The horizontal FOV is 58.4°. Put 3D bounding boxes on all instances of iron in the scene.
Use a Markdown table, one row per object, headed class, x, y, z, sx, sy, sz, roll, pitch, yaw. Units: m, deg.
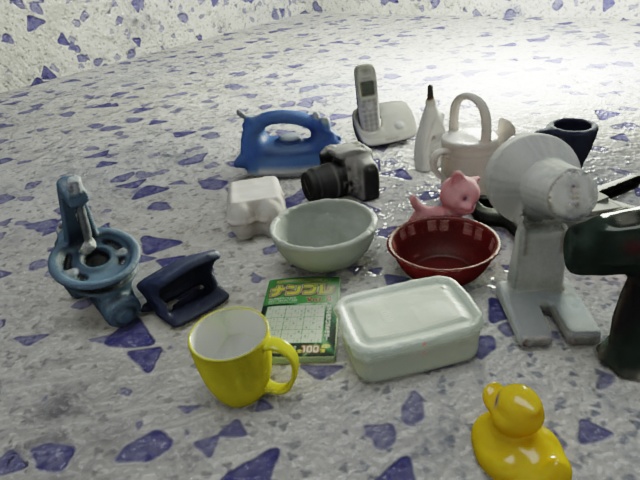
| class | x | y | z | sx | sy | sz | roll | pitch | yaw |
| --- | --- | --- | --- | --- | --- | --- | --- | --- | --- |
| iron | -0.056 | -0.216 | 1.219 | 0.258 | 0.142 | 0.118 | -3 | 29 | 7 |

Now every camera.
| class | x | y | z | sx | sy | sz | roll | pitch | yaw |
| --- | --- | --- | --- | --- | --- | --- | --- | --- | --- |
| camera | 0.027 | -0.132 | 1.095 | 0.137 | 0.101 | 0.142 | -18 | 31 | -21 |

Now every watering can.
| class | x | y | z | sx | sy | sz | roll | pitch | yaw |
| --- | --- | --- | --- | --- | --- | --- | --- | --- | --- |
| watering can | 0.270 | -0.170 | 1.020 | 0.100 | 0.194 | 0.173 | 18 | 37 | 37 |

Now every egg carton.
| class | x | y | z | sx | sy | sz | roll | pitch | yaw |
| --- | --- | --- | --- | --- | --- | --- | --- | --- | --- |
| egg carton | -0.114 | -0.060 | 1.027 | 0.107 | 0.069 | 0.150 | -9 | 29 | -5 |

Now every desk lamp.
| class | x | y | z | sx | sy | sz | roll | pitch | yaw |
| --- | --- | --- | --- | --- | --- | --- | --- | --- | --- |
| desk lamp | 0.282 | -0.012 | 0.715 | 0.118 | 0.214 | 0.203 | -5 | 29 | 3 |

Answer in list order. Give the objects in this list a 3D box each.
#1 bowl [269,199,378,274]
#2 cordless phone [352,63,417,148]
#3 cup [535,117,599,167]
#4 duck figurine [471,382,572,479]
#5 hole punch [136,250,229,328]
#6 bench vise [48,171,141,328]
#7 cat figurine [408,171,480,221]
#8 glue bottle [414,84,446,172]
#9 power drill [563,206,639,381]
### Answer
| class | x | y | z | sx | sy | sz | roll | pitch | yaw |
| --- | --- | --- | --- | --- | --- | --- | --- | --- | --- |
| bowl | 0.008 | 0.003 | 0.885 | 0.167 | 0.075 | 0.167 | -5 | 29 | 3 |
| cordless phone | 0.144 | -0.312 | 1.306 | 0.148 | 0.185 | 0.094 | -14 | 30 | -13 |
| cup | 0.464 | -0.175 | 1.092 | 0.117 | 0.095 | 0.091 | -7 | 29 | -1 |
| duck figurine | 0.186 | 0.176 | 0.530 | 0.078 | 0.086 | 0.104 | -18 | 31 | -20 |
| hole punch | -0.200 | 0.056 | 0.814 | 0.100 | 0.091 | 0.109 | 22 | 40 | 40 |
| bench vise | -0.345 | 0.002 | 0.806 | 0.206 | 0.220 | 0.122 | 13 | 35 | 30 |
| cat figurine | 0.201 | -0.058 | 0.913 | 0.128 | 0.118 | 0.067 | -9 | 29 | -5 |
| glue bottle | 0.224 | -0.228 | 1.153 | 0.078 | 0.173 | 0.037 | -26 | 34 | -30 |
| power drill | 0.372 | 0.048 | 0.597 | 0.229 | 0.209 | 0.075 | 1 | 30 | 13 |
